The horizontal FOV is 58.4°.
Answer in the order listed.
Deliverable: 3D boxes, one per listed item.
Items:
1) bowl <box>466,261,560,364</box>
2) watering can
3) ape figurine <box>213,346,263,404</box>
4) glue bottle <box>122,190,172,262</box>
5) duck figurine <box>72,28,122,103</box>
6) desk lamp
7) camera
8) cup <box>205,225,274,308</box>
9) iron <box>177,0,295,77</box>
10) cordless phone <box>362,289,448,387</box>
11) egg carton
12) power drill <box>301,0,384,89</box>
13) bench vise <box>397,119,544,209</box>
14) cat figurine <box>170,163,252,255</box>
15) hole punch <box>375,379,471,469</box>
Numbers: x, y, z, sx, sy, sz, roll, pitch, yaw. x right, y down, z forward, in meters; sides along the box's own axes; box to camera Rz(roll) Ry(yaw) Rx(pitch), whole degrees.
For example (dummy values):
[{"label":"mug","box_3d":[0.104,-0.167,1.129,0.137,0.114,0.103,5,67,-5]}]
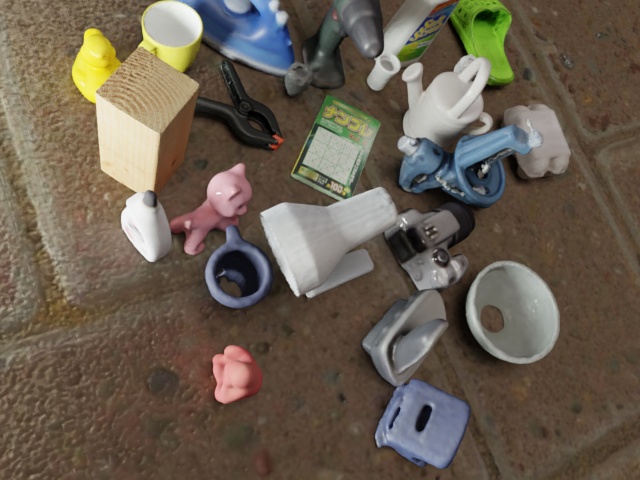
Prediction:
[{"label":"bowl","box_3d":[0.301,0.123,0.938,0.168,0.074,0.167,7,69,-17]},{"label":"watering can","box_3d":[0.219,-0.237,0.973,0.173,0.193,0.101,6,69,-17]},{"label":"ape figurine","box_3d":[-0.109,0.180,0.762,0.076,0.092,0.078,32,64,-6]},{"label":"glue bottle","box_3d":[-0.226,-0.028,0.751,0.078,0.173,0.037,47,63,2]},{"label":"duck figurine","box_3d":[-0.327,-0.262,0.850,0.078,0.086,0.104,-12,75,-23]},{"label":"desk lamp","box_3d":[0.007,0.003,0.800,0.204,0.213,0.118,-22,79,-25]},{"label":"camera","box_3d":[0.200,-0.001,0.933,0.137,0.100,0.143,-27,82,-26]},{"label":"cup","box_3d":[-0.122,0.046,0.805,0.092,0.094,0.118,-7,73,-21]},{"label":"iron","box_3d":[-0.127,-0.385,0.934,0.258,0.141,0.119,34,64,-5]},{"label":"cordless phone","box_3d":[0.152,0.129,0.821,0.094,0.184,0.148,42,63,-1]},{"label":"egg carton","box_3d":[0.408,-0.189,1.092,0.107,0.069,0.150,-10,74,-22]},{"label":"power drill","box_3d":[0.037,-0.346,0.940,0.076,0.208,0.229,-3,72,-20]},{"label":"bench vise","box_3d":[0.237,-0.124,0.924,0.208,0.219,0.121,1,71,-19]},{"label":"cat figurine","box_3d":[-0.148,-0.049,0.818,0.128,0.117,0.067,-40,87,-27]},{"label":"hole punch","box_3d":[0.147,0.264,0.823,0.101,0.091,0.109,33,64,-5]}]
